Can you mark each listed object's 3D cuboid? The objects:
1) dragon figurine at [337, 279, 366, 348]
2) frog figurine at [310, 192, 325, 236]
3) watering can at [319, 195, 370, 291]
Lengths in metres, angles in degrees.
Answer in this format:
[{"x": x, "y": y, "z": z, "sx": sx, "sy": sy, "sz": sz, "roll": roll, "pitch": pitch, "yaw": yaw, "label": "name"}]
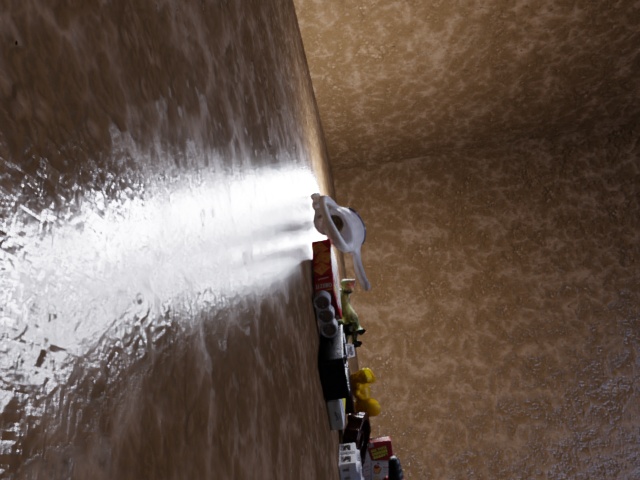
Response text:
[{"x": 0.100, "y": 0.312, "z": 2.132, "sx": 0.400, "sy": 0.122, "sz": 0.249, "roll": 101, "pitch": -15, "yaw": -46, "label": "dragon figurine"}, {"x": 0.006, "y": -0.097, "z": 1.929, "sx": 0.159, "sy": 0.121, "sz": 0.139, "roll": 45, "pitch": 19, "yaw": -5, "label": "frog figurine"}, {"x": 0.098, "y": 0.002, "z": 1.754, "sx": 0.349, "sy": 0.103, "sz": 0.225, "roll": 62, "pitch": 21, "yaw": 5, "label": "watering can"}]
